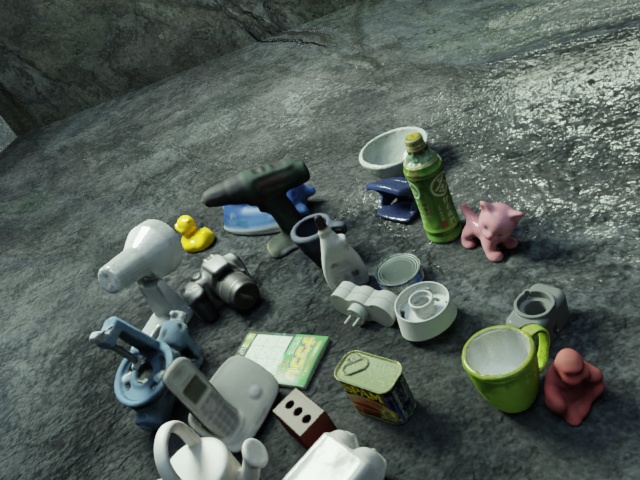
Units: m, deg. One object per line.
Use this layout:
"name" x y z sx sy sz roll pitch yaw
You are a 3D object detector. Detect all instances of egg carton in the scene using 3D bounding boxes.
"egg carton" 0.013 0.324 0.743 0.150 0.070 0.107 -43 37 -24

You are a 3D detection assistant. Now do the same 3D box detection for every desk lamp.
"desk lamp" -0.349 0.093 1.176 0.117 0.214 0.203 -7 38 27

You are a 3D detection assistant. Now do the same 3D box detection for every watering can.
"watering can" -0.152 0.311 0.759 0.173 0.194 0.100 -32 34 -8

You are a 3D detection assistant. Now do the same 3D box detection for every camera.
"camera" -0.198 0.097 1.171 0.143 0.101 0.136 -40 35 -20

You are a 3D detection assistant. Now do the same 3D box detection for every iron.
"iron" -0.149 -0.098 1.367 0.257 0.142 0.118 -11 36 22

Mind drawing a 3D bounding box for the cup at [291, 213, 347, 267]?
"cup" 0.011 0.004 1.161 0.117 0.095 0.092 -10 37 24

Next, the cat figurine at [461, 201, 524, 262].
"cat figurine" 0.294 -0.030 0.994 0.067 0.118 0.127 -37 35 -15

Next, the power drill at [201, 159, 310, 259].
"power drill" -0.112 -0.068 1.240 0.230 0.209 0.075 -30 33 -6

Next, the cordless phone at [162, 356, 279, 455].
"cordless phone" -0.155 0.225 0.887 0.093 0.185 0.148 -1 41 33

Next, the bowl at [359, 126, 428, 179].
"bowl" 0.179 -0.189 1.331 0.167 0.075 0.167 -18 34 13

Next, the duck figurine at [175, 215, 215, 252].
"duck figurine" -0.320 -0.022 1.432 0.104 0.086 0.078 4 44 38

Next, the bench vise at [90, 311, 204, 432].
"bench vise" -0.310 0.194 1.004 0.121 0.220 0.207 -19 34 11

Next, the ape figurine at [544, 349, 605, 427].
"ape figurine" 0.316 0.175 0.721 0.077 0.092 0.076 -19 34 11

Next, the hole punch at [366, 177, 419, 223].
"hole punch" 0.165 -0.102 1.206 0.108 0.091 0.101 16 52 46

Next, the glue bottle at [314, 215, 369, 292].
"glue bottle" 0.029 0.022 1.052 0.078 0.173 0.037 -22 34 8
